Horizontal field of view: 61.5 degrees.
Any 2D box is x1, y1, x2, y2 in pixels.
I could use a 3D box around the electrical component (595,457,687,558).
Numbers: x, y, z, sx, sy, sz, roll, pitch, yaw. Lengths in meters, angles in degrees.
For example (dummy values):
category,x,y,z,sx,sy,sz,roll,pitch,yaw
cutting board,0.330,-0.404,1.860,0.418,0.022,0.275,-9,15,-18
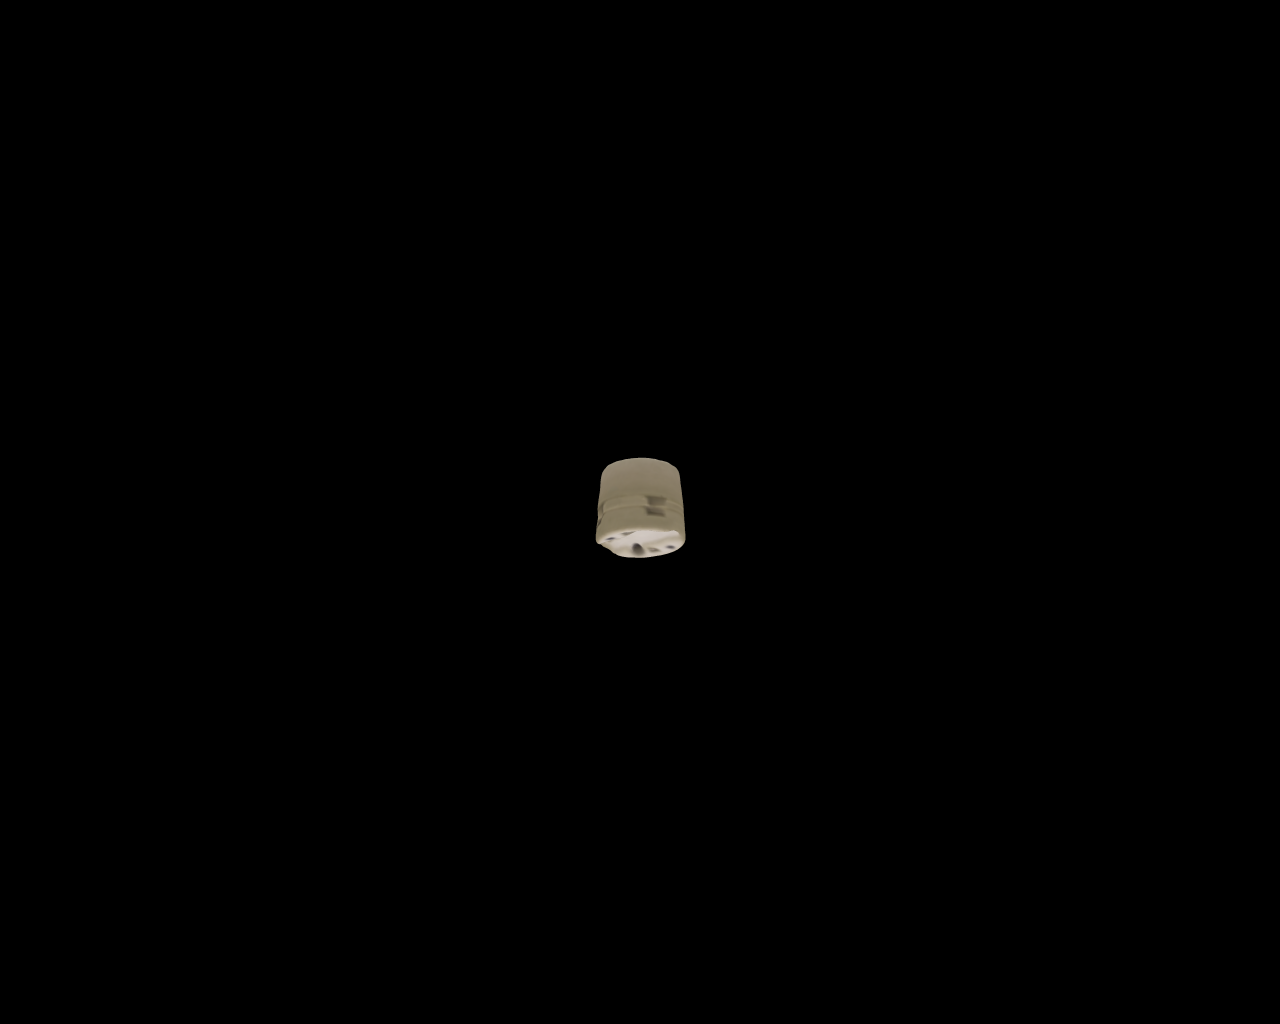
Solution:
category,x,y,z,sx,sy,sz,roll,pitch,yaw
electrical component,0.001,-0.003,0.650,0.055,0.047,0.055,0,-21,0
